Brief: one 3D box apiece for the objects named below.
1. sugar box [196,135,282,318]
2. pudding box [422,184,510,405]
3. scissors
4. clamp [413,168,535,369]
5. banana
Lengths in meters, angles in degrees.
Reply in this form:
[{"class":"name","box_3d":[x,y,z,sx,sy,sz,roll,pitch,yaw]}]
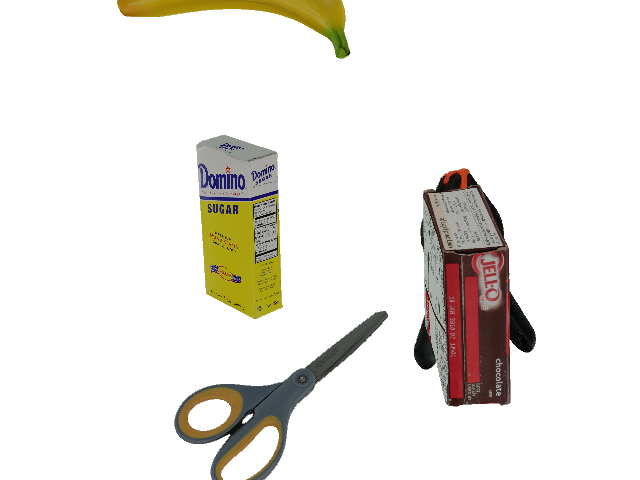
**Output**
[{"class":"sugar box","box_3d":[-0.086,-0.015,1.124,0.048,0.176,0.093,-22,29,-36]},{"class":"pudding box","box_3d":[0.081,0.027,0.596,0.039,0.090,0.113,-3,20,0]},{"class":"scissors","box_3d":[-0.035,0.107,0.831,0.096,0.201,0.016,26,-35,16]},{"class":"clamp","box_3d":[0.117,0.028,0.912,0.120,0.171,0.039,-15,0,-33]},{"class":"banana","box_3d":[-0.061,-0.191,0.840,0.198,0.069,0.037,12,-40,17]}]
